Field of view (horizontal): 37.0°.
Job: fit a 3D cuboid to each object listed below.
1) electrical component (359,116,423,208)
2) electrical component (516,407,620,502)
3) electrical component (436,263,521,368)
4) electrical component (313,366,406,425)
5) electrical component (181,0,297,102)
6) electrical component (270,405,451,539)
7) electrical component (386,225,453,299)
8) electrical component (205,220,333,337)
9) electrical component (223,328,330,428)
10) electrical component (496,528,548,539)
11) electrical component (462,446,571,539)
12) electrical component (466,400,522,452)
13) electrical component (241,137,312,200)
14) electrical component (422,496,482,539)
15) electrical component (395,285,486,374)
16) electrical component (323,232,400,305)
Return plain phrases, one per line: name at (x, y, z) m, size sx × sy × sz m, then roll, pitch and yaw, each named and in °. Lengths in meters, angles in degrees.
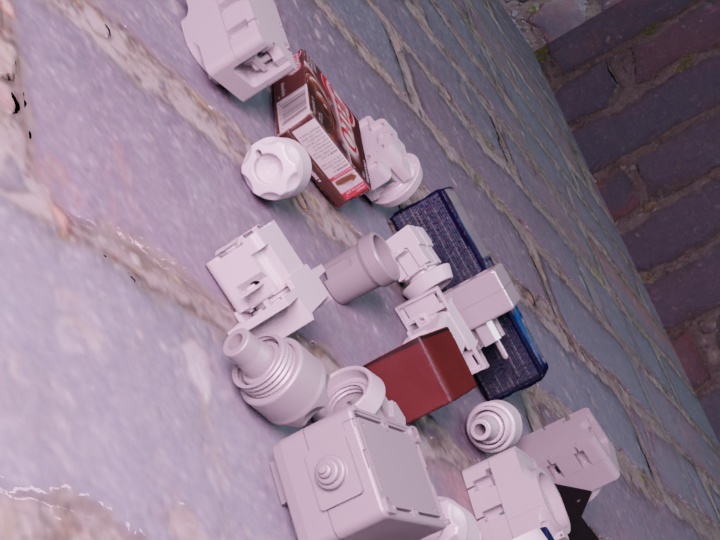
electrical component at (0.020, -0.093, 0.968) m, size 0.057 × 0.058 × 0.078 m, roll 44°, pitch 24°, yaw -37°
electrical component at (0.176, 0.171, 0.941) m, size 0.055 × 0.089 × 0.050 m, roll 55°, pitch 19°, yaw -19°
electrical component at (0.101, 0.048, 0.933) m, size 0.075 × 0.083 × 0.047 m, roll 61°, pitch 18°, yaw 1°
electrical component at (0.000, 0.092, 0.655) m, size 0.055 × 0.048 × 0.066 m, roll 59°, pitch 16°, yaw -31°
electrical component at (-0.092, -0.175, 0.784) m, size 0.050 × 0.056 × 0.089 m, roll 34°, pitch 32°, yaw -55°
electrical component at (-0.005, 0.116, 0.575) m, size 0.096 × 0.061 × 0.061 m, roll 31°, pitch 35°, yaw -58°
electrical component at (0.049, -0.005, 0.934) m, size 0.055 × 0.048 × 0.066 m, roll 57°, pitch 16°, yaw 13°
electrical component at (-0.055, 0.007, 0.636) m, size 0.063 × 0.042 × 0.081 m, roll 56°, pitch 17°, yaw -5°
electrical component at (-0.048, 0.055, 0.580) m, size 0.062 × 0.043 × 0.043 m, roll 45°, pitch 24°, yaw -37°
electrical component at (0.079, 0.196, 0.629) m, size 0.064 × 0.099 × 0.099 m, roll 61°, pitch 17°, yaw 19°
electrical component at (0.125, 0.188, 0.830) m, size 0.050 × 0.056 × 0.089 m, roll 40°, pitch 28°, yaw -49°
electrical component at (0.109, 0.131, 0.896) m, size 0.043 × 0.043 × 0.062 m, roll 66°, pitch 19°, yaw 14°
electrical component at (-0.054, -0.071, 0.754) m, size 0.043 × 0.043 × 0.062 m, roll 62°, pitch 16°, yaw 2°
electrical component at (0.057, 0.172, 0.692) m, size 0.062 × 0.043 × 0.043 m, roll 41°, pitch 27°, yaw -50°
electrical component at (0.065, 0.060, 0.883) m, size 0.081 × 0.042 × 0.063 m, roll 58°, pitch 20°, yaw -9°
electrical component at (0.000, 0.000, 0.789) m, size 0.040 × 0.046 × 0.040 m, roll 52°, pitch 20°, yaw -27°
